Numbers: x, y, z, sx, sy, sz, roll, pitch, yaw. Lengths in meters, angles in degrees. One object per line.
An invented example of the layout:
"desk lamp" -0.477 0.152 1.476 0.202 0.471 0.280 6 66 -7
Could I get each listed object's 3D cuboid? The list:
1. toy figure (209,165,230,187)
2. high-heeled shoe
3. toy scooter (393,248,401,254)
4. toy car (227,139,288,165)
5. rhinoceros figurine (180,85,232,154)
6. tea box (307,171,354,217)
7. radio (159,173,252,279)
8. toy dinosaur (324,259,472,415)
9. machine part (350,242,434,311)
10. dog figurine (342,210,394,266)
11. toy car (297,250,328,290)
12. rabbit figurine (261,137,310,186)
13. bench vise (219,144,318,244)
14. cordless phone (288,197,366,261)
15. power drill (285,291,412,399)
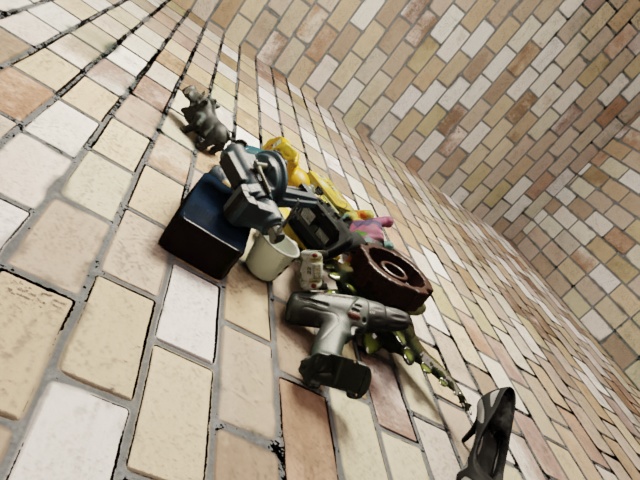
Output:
"toy figure" -0.184 -0.102 1.185 0.154 0.058 0.064 41 25 -11
"high-heeled shoe" 0.306 0.361 0.919 0.086 0.145 0.249 35 18 -9
"toy scooter" 0.200 0.069 1.470 0.135 0.075 0.184 42 17 6
"toy car" -0.162 -0.168 1.308 0.161 0.109 0.103 19 50 -26
"rhinoceros figurine" -0.295 -0.307 1.353 0.190 0.112 0.073 55 26 18
"tea box" 0.020 -0.117 1.559 0.098 0.068 0.170 17 30 -46
"radio" -0.197 -0.031 0.987 0.131 0.073 0.230 35 22 -15
"toy dinosaur" 0.133 0.168 1.108 0.472 0.105 0.198 37 24 17
"machine part" 0.146 0.075 1.109 0.179 0.056 0.179 26 22 -11
"dog figurine" 0.094 0.004 1.373 0.192 0.108 0.219 16 26 29
"toy car" -0.016 0.056 1.032 0.056 0.073 0.202 2 -1 -2
"rabbit figurine" -0.097 -0.196 1.505 0.173 0.122 0.162 47 6 -22
"bench vise" -0.082 -0.087 1.024 0.240 0.128 0.224 2 38 -49
"cordless phone" 0.029 -0.030 1.205 0.147 0.088 0.184 51 26 21
"power drill" 0.050 0.164 0.908 0.232 0.085 0.207 14 35 -2
